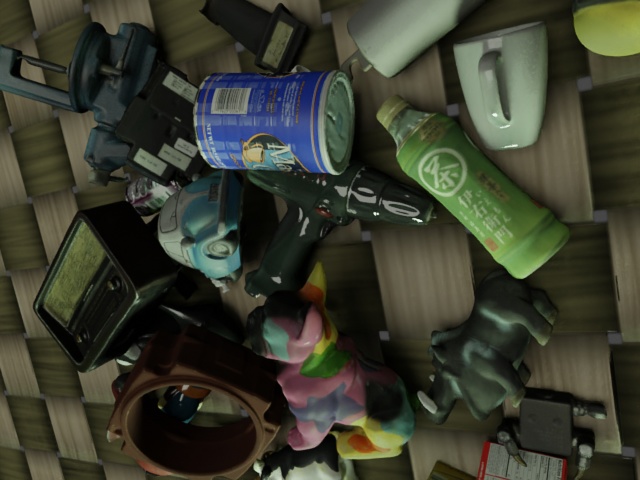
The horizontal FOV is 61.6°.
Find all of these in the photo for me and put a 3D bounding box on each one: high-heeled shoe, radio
[{"bbox_3d":[-0.217,0.156,0.814,0.145,0.086,0.248,29,140,-15],"label":"high-heeled shoe"},{"bbox_3d":[-0.286,0.068,0.705,0.131,0.073,0.229,51,127,10],"label":"radio"}]

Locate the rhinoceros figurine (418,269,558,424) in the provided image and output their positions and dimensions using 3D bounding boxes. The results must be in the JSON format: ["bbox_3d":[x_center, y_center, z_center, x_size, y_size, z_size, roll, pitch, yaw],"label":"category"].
[{"bbox_3d":[0.171,0.123,0.571,0.112,0.073,0.190,30,115,18],"label":"rhinoceros figurine"}]

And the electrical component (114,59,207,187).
[{"bbox_3d":[-0.182,-0.136,0.665,0.115,0.058,0.134,33,94,-13],"label":"electrical component"}]

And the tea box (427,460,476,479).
[{"bbox_3d":[0.190,0.333,0.600,0.170,0.098,0.068,20,111,25],"label":"tea box"}]

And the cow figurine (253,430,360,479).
[{"bbox_3d":[-0.034,0.311,0.734,0.167,0.068,0.098,-15,89,28],"label":"cow figurine"}]

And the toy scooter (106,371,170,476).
[{"bbox_3d":[-0.292,0.313,0.874,0.184,0.075,0.135,49,120,13],"label":"toy scooter"}]

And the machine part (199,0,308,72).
[{"bbox_3d":[-0.080,-0.252,0.637,0.139,0.039,0.084,34,124,16],"label":"machine part"}]

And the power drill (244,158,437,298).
[{"bbox_3d":[-0.001,-0.002,0.632,0.232,0.086,0.207,29,119,21],"label":"power drill"}]

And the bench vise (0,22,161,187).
[{"bbox_3d":[-0.322,-0.193,0.714,0.241,0.129,0.223,16,105,-9],"label":"bench vise"}]

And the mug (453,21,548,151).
[{"bbox_3d":[0.171,-0.135,0.493,0.081,0.109,0.107,-7,113,26],"label":"mug"}]

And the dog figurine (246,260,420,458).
[{"bbox_3d":[0.019,0.132,0.590,0.192,0.108,0.219,4,125,7],"label":"dog figurine"}]

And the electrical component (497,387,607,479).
[{"bbox_3d":[0.242,0.202,0.568,0.102,0.045,0.078,7,107,27],"label":"electrical component"}]

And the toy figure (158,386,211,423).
[{"bbox_3d":[-0.198,0.223,0.804,0.058,0.064,0.154,44,116,20],"label":"toy figure"}]

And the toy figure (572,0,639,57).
[{"bbox_3d":[0.246,-0.242,0.434,0.089,0.082,0.180,-9,100,26],"label":"toy figure"}]

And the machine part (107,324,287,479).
[{"bbox_3d":[-0.164,0.226,0.724,0.201,0.087,0.201,28,119,-15],"label":"machine part"}]

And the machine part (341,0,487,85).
[{"bbox_3d":[0.111,-0.237,0.513,0.243,0.079,0.079,-35,85,32],"label":"machine part"}]

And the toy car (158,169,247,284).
[{"bbox_3d":[-0.144,-0.015,0.657,0.103,0.109,0.161,4,150,-4],"label":"toy car"}]

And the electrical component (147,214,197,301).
[{"bbox_3d":[-0.214,0.030,0.756,0.048,0.075,0.119,-33,105,33],"label":"electrical component"}]
